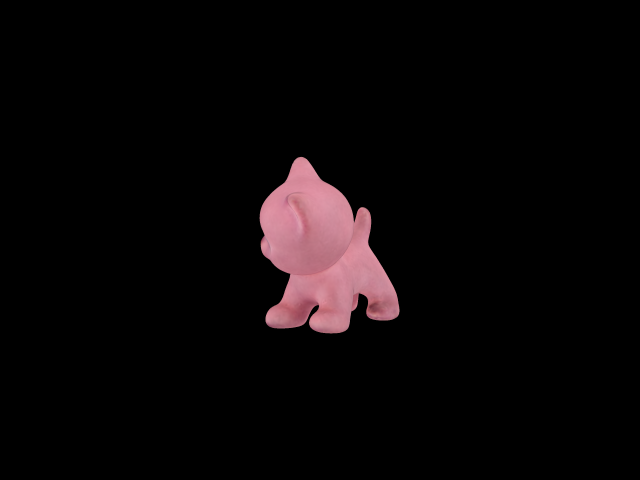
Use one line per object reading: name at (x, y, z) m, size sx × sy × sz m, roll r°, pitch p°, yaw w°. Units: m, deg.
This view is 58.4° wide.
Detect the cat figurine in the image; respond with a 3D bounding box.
cat figurine at (0.004, 0.001, 0.400) m, size 0.067 × 0.118 × 0.128 m, roll 1°, pitch 2°, yaw 35°
